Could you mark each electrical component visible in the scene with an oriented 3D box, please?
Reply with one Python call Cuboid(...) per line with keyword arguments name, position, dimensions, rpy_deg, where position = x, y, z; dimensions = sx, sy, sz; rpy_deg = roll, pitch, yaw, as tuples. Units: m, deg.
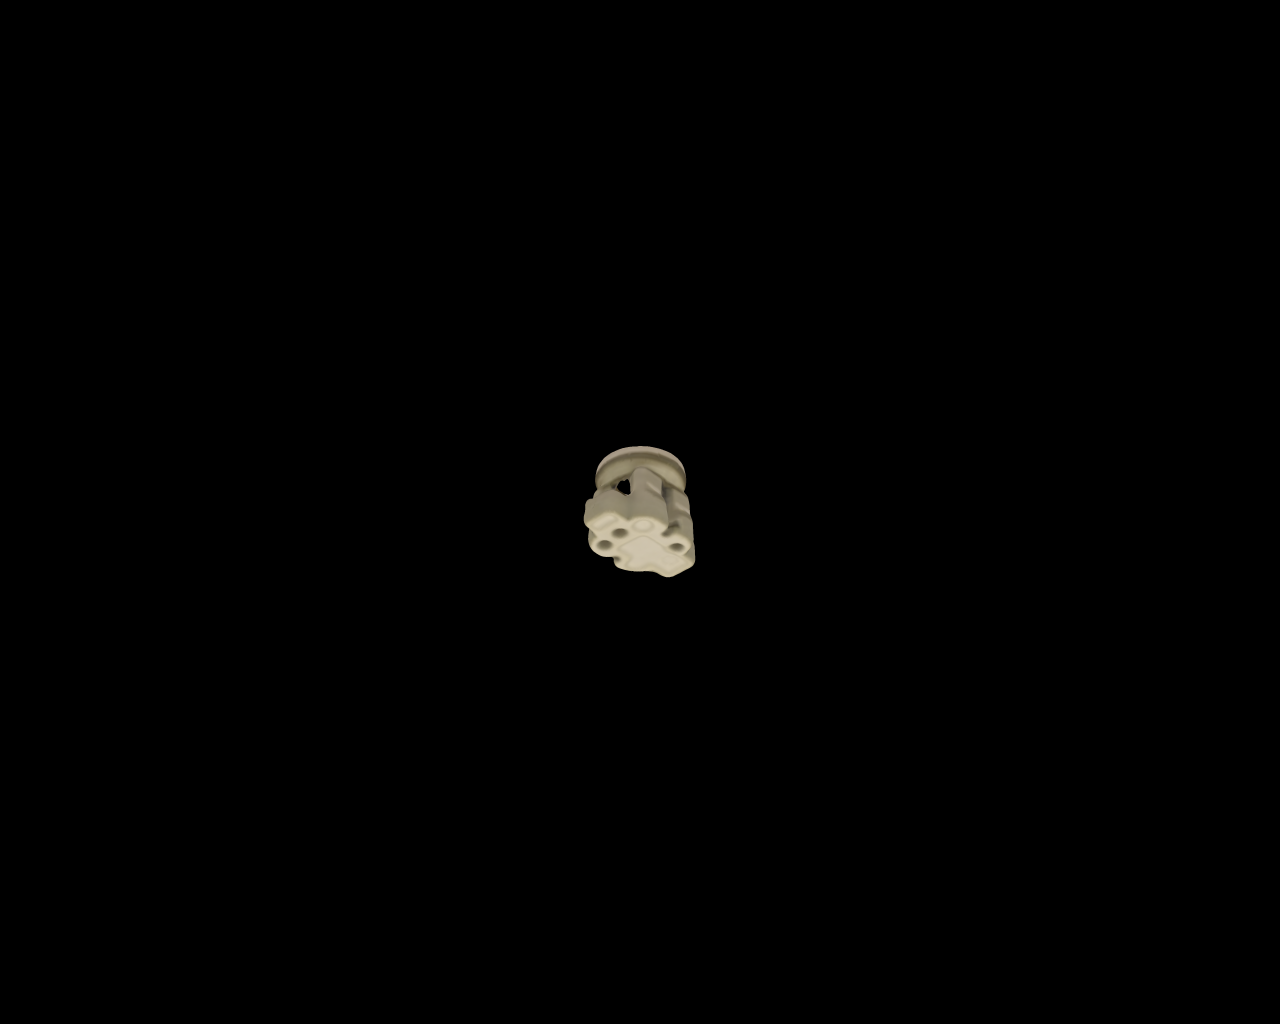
Cuboid(name="electrical component", position=(0.001, -0.003, 0.650), dimensions=(0.058, 0.057, 0.078), rpy_deg=(-27, -44, 33))
